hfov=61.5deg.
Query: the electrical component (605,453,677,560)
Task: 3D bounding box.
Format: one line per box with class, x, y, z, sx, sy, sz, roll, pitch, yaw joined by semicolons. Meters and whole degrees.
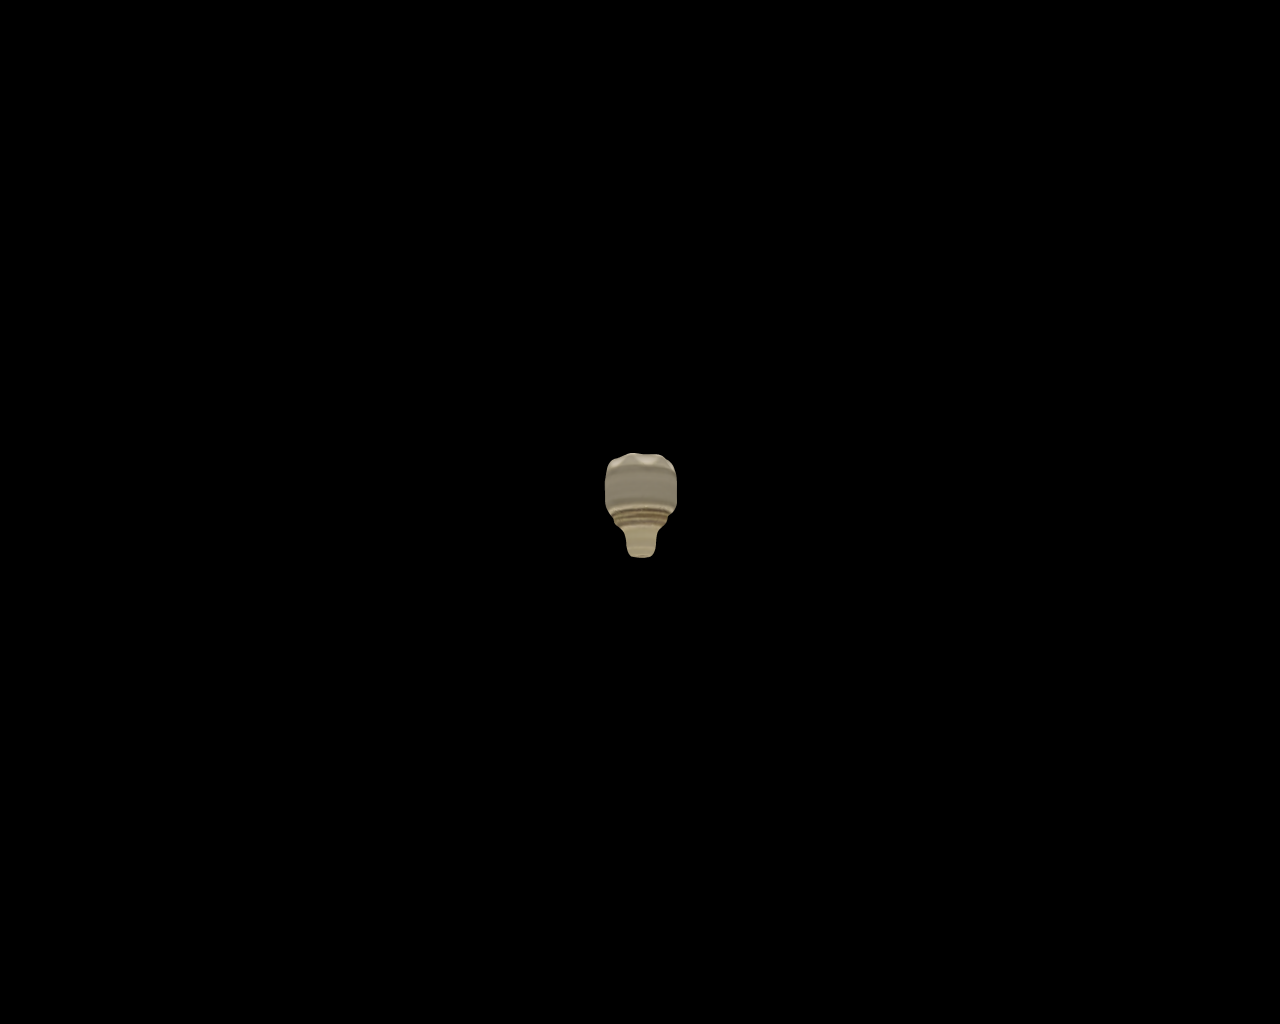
electrical component;0.001;-0.003;0.650;0.043;0.062;0.043;0;-11;0
